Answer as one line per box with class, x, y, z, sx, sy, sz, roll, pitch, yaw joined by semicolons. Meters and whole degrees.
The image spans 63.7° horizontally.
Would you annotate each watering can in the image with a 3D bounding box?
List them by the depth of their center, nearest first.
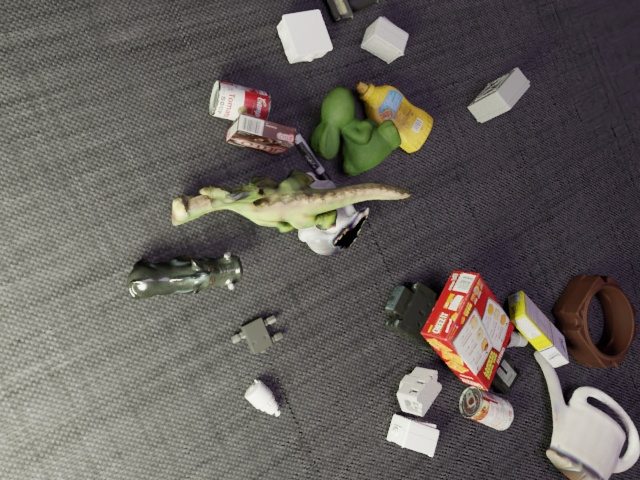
watering can;0.611;0.444;1.232;0.347;0.103;0.227;38;70;-2

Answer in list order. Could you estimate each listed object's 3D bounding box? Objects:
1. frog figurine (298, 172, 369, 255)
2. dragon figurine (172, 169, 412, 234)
frog figurine;0.003;-0.052;1.027;0.161;0.120;0.139;36;76;21
dragon figurine;-0.078;-0.064;0.860;0.244;0.409;0.122;-10;94;-61
